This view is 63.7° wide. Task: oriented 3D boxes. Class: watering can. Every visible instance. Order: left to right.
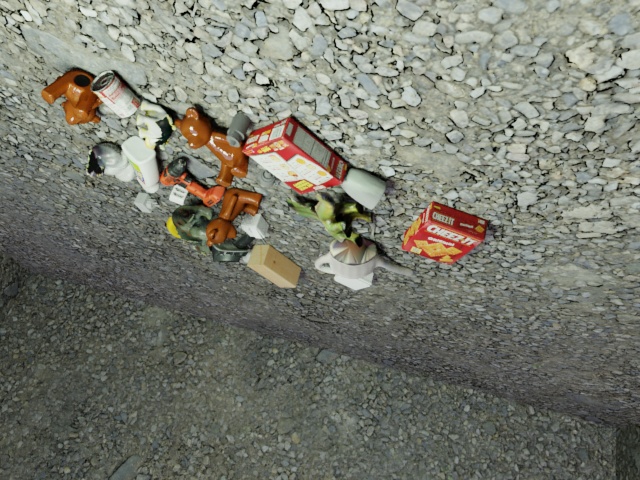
[{"bbox_3d":[0.154,0.070,1.742,0.347,0.106,0.220,1,154,2],"label":"watering can"}]

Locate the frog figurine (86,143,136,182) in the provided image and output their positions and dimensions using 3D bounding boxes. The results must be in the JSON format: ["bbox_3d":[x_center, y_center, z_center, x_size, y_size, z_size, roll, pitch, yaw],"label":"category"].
[{"bbox_3d":[-0.632,-0.243,1.607,0.136,0.123,0.160,-21,173,42],"label":"frog figurine"}]

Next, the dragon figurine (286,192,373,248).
[{"bbox_3d":[0.005,-0.075,1.487,0.243,0.123,0.404,11,165,32],"label":"dragon figurine"}]
